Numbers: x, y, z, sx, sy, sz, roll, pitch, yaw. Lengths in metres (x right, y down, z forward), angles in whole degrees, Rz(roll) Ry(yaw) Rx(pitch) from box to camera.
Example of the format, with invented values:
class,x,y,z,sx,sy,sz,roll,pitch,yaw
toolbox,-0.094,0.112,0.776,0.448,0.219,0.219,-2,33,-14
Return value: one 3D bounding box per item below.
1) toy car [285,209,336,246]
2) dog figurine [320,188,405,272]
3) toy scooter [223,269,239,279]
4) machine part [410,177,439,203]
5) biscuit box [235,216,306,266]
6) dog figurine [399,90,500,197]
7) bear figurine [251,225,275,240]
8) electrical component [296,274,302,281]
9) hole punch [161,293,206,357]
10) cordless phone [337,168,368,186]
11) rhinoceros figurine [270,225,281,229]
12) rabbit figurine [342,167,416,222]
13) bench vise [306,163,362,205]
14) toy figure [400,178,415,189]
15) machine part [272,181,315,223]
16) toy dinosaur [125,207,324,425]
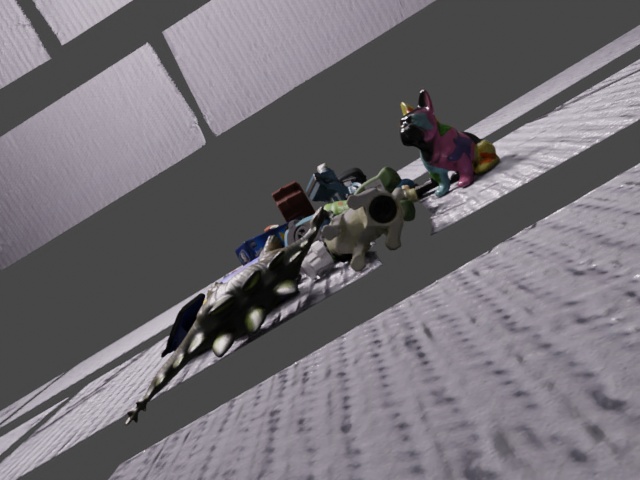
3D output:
class,x,y,z,sx,sy,sz,roll,pitch,yaw
toy car,-0.003,-0.004,1.255,0.162,0.109,0.103,-29,-29,35
dog figurine,0.080,-0.032,1.007,0.172,0.121,0.190,-31,5,2
toy scooter,-0.193,0.110,1.405,0.135,0.075,0.184,-18,0,1
machine part,0.244,-0.120,1.296,0.084,0.039,0.139,-29,2,-35
biscuit box,-0.109,0.006,1.328,0.203,0.059,0.063,-27,-6,-39
dog figurine,0.262,-0.216,1.135,0.191,0.219,0.108,-35,10,-26
bear figurine,-0.184,0.052,1.601,0.120,0.132,0.196,-35,-3,32
electrical component,-0.068,0.067,1.201,0.045,0.078,0.102,7,-25,-36
hole punch,-0.245,0.187,1.092,0.115,0.092,0.142,-62,-2,22
cordless phone,0.127,-0.155,1.609,0.089,0.146,0.184,-18,15,34
rhinoceros figurine,-0.125,0.026,1.502,0.112,0.073,0.190,-4,31,22
rabbit figurine,0.133,-0.059,1.154,0.159,0.121,0.170,-37,-14,15
bench vise,0.090,-0.118,1.446,0.240,0.224,0.128,-5,-49,-31
toy figure,0.187,-0.106,1.384,0.154,0.058,0.064,-38,-30,-34
machine part,-0.055,-0.066,1.540,0.087,0.201,0.201,-30,6,-2
toy dinosaur,-0.146,0.116,0.916,0.471,0.105,0.198,-48,7,-8
